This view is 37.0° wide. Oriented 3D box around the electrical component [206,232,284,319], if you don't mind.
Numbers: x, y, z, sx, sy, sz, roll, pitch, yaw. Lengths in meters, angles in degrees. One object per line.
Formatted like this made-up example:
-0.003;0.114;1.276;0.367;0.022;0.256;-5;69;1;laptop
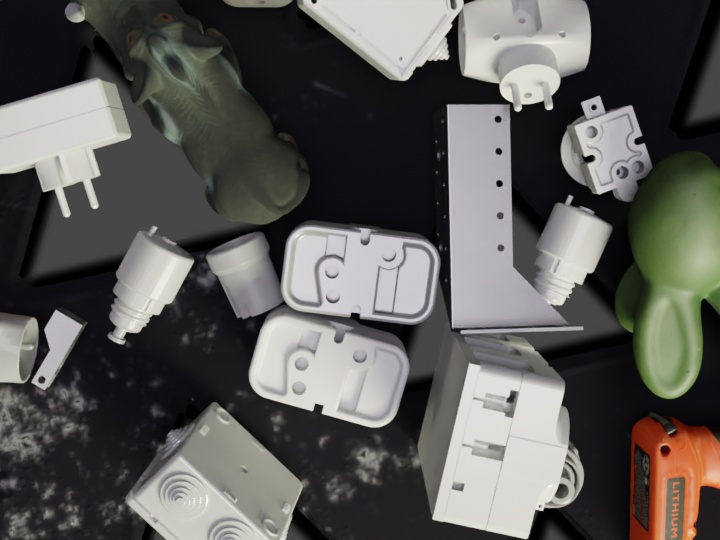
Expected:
-0.072;0.004;0.693;0.040;0.040;0.046;-22;101;2;electrical component

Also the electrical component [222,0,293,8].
-0.064;-0.211;0.659;0.054;0.059;0.095;0;96;-1;electrical component

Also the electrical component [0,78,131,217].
-0.187;-0.072;0.679;0.083;0.047;0.075;-16;96;1;electrical component

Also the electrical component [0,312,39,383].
-0.254;0.064;0.695;0.077;0.043;0.079;8;97;-2;electrical component

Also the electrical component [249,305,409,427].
-0.019;0.059;0.689;0.095;0.059;0.053;16;96;-3;electrical component

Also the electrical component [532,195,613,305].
0.132;-0.007;0.694;0.040;0.040;0.078;24;95;-3;electrical component

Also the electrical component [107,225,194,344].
-0.139;0.011;0.692;0.040;0.040;0.078;29;95;-4;electrical component

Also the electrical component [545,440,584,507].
0.124;0.134;0.698;0.048;0.062;0.048;0;96;-1;electrical component

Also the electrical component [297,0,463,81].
0.016;-0.162;0.669;0.096;0.061;0.061;37;95;-12;electrical component

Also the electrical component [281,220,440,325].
0.000;0.000;0.683;0.095;0.059;0.053;7;96;-1;electrical component

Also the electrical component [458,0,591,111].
0.103;-0.130;0.668;0.077;0.043;0.079;-2;59;0;electrical component

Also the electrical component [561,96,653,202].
0.154;-0.076;0.679;0.048;0.055;0.066;-20;96;1;electrical component

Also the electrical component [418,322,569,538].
0.078;0.091;0.649;0.062;0.150;0.089;13;96;-1;electrical component

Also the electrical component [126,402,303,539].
-0.087;0.140;0.679;0.100;0.099;0.048;44;107;-5;electrical component
